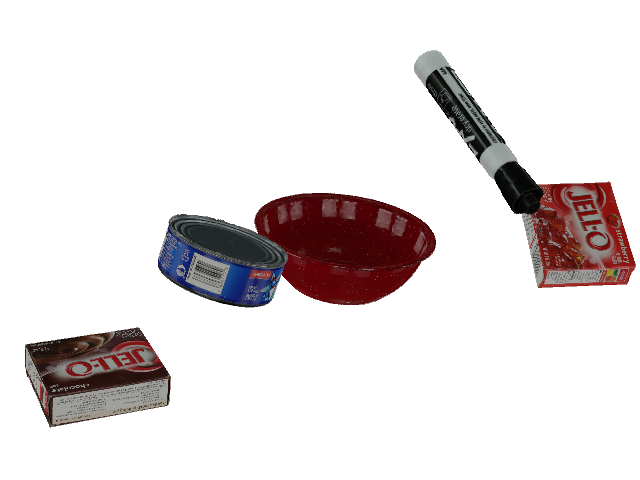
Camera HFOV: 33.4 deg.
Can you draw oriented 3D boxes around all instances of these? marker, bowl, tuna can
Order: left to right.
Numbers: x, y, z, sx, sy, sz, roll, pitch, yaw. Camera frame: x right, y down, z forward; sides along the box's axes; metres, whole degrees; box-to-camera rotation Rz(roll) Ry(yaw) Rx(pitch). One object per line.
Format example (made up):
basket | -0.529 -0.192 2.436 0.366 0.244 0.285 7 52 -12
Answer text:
tuna can | -0.068 0.014 0.736 0.086 0.034 0.086 18 14 -5
bowl | 0.020 0.013 0.948 0.162 0.055 0.162 6 24 -3
marker | 0.086 -0.060 0.584 0.020 0.121 0.020 -19 -36 -14

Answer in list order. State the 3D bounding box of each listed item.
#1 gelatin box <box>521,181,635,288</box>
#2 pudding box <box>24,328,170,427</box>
gelatin box | 0.205 -0.006 0.857 0.073 0.089 0.030 -2 -37 -3
pudding box | -0.203 0.123 0.972 0.113 0.039 0.090 -9 28 -26
